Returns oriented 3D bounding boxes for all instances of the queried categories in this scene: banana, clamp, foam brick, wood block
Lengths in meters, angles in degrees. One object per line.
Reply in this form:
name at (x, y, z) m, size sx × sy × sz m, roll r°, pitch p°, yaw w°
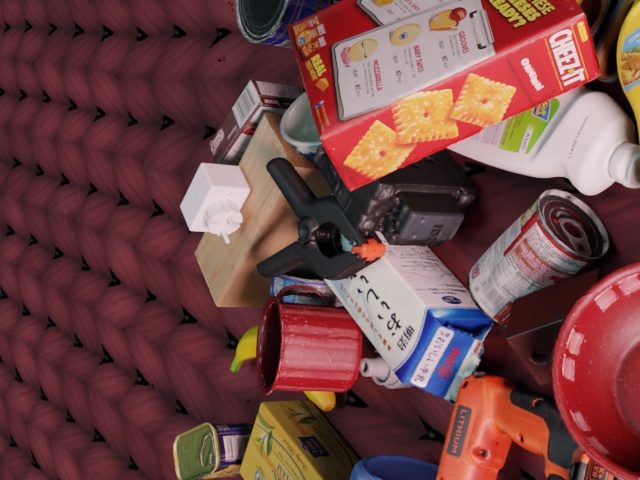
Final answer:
banana at (-0.040, 0.133, 1.189) m, size 0.198 × 0.037 × 0.069 m, roll 13°, pitch 109°, yaw 55°
clamp at (-0.007, 0.001, 1.011) m, size 0.172 × 0.039 × 0.120 m, roll 33°, pitch 123°, yaw 48°
foam brick at (0.189, 0.067, 0.810) m, size 0.078 × 0.053 × 0.051 m, roll -25°, pitch 24°, yaw 32°
wood block at (-0.049, -0.028, 1.163) m, size 0.206 × 0.090 × 0.090 m, roll -60°, pitch 42°, yaw 35°

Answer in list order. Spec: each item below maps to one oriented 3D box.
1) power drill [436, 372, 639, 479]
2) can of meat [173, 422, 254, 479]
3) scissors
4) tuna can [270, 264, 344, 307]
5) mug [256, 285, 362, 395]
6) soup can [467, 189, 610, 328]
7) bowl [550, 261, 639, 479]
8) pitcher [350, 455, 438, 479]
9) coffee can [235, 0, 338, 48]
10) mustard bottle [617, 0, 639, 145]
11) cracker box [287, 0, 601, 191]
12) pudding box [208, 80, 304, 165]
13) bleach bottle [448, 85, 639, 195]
power drill at (0.176, 0.185, 0.830) m, size 0.188 × 0.057 × 0.184 m, roll 8°, pitch 79°, yaw 54°
can of meat at (-0.110, 0.245, 1.238) m, size 0.102 × 0.083 × 0.057 m, roll -33°, pitch 61°, yaw 50°
scissors at (0.241, -0.223, 0.819) m, size 0.096 × 0.016 × 0.202 m, roll 36°, pitch 117°, yaw 51°
tuna can at (-0.009, 0.049, 1.104) m, size 0.086 × 0.085 × 0.034 m, roll 18°, pitch 104°, yaw 55°
mug at (-0.012, 0.093, 1.020) m, size 0.093 × 0.081 × 0.117 m, roll 113°, pitch 156°, yaw -45°
soup can at (0.173, 0.017, 0.857) m, size 0.102 × 0.068 × 0.068 m, roll -52°, pitch 48°, yaw 40°
bowl at (0.242, 0.095, 0.726) m, size 0.162 × 0.055 × 0.162 m, roll -9°, pitch 65°, yaw 20°
pitcher at (0.063, 0.326, 0.949) m, size 0.149 × 0.144 × 0.243 m, roll 15°, pitch 99°, yaw 20°
coffee can at (0.001, -0.237, 1.059) m, size 0.103 × 0.140 × 0.103 m, roll -6°, pitch 83°, yaw 55°
mustard bottle at (0.258, -0.120, 0.751) m, size 0.096 × 0.058 × 0.191 m, roll -30°, pitch 64°, yaw 51°
cracker box at (0.092, -0.151, 0.857) m, size 0.214 × 0.072 × 0.164 m, roll -24°, pitch 43°, yaw 8°
pudding box at (-0.059, -0.124, 1.184) m, size 0.114 × 0.089 × 0.039 m, roll -48°, pitch 52°, yaw 42°
bleach bottle at (0.167, -0.094, 0.880) m, size 0.251 × 0.067 × 0.103 m, roll 37°, pitch 118°, yaw 48°
